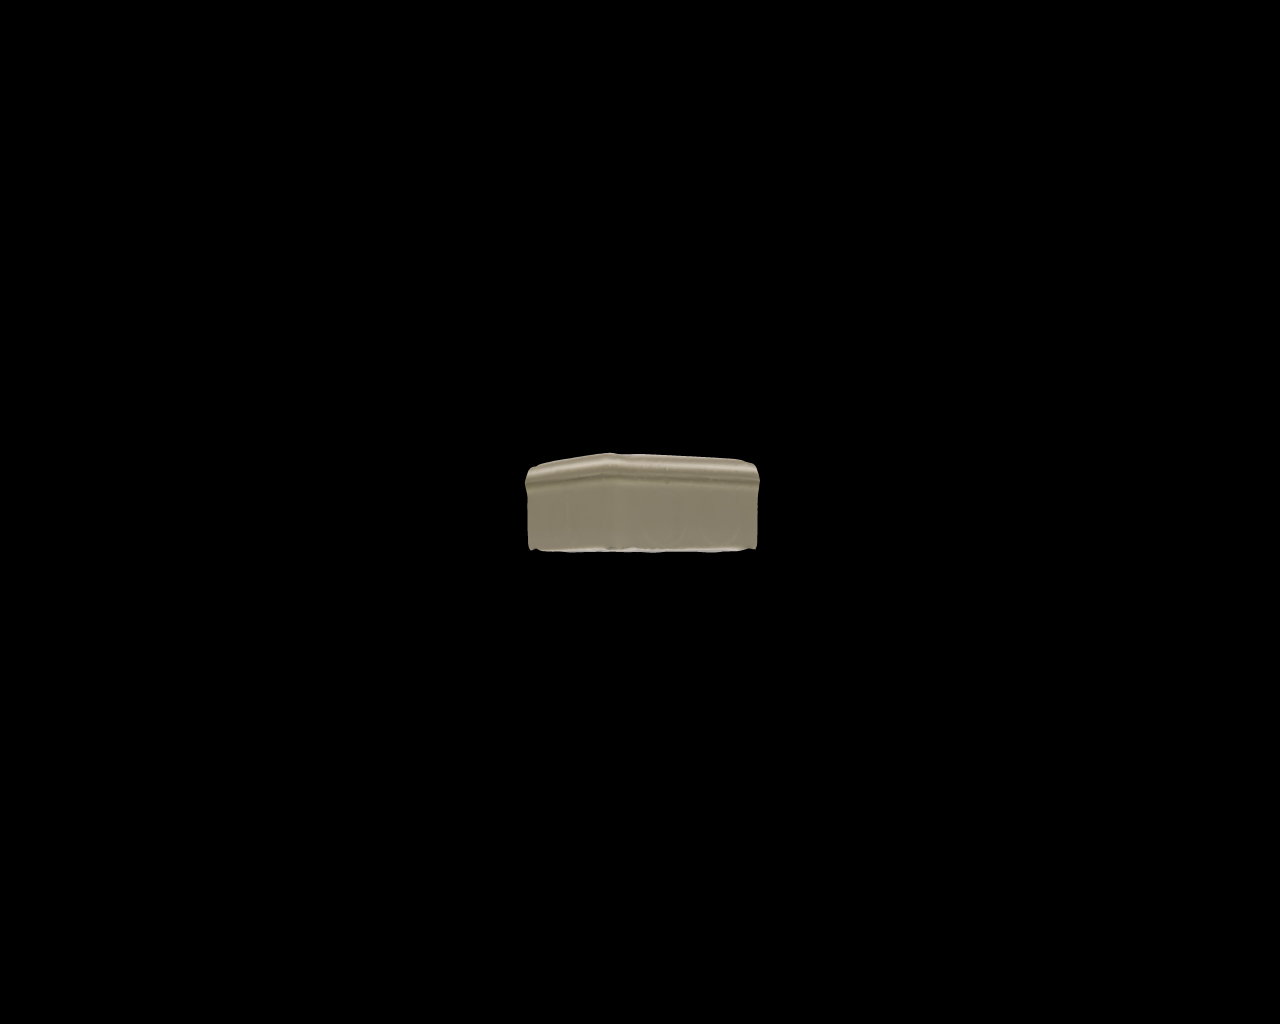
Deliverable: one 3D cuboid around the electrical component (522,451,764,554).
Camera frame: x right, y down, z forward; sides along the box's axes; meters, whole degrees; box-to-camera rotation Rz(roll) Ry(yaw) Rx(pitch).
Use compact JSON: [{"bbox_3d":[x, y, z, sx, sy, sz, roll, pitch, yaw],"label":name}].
[{"bbox_3d":[0.001,-0.003,0.650,0.109,0.056,0.108,2,-3,-36],"label":"electrical component"}]
